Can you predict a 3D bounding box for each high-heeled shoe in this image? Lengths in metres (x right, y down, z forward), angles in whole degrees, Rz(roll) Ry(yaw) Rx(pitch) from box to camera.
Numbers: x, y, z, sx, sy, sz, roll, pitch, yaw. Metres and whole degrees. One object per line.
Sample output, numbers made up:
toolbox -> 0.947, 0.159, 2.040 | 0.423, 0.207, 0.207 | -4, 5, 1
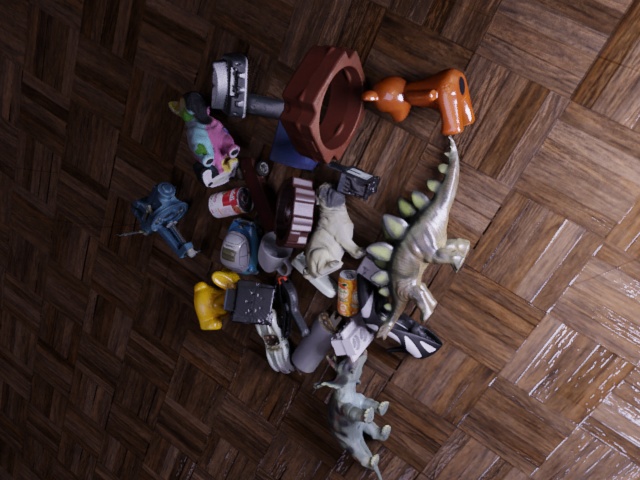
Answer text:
high-heeled shoe -> 0.187, 0.177, 1.279 | 0.145, 0.086, 0.248 | -18, 105, 29

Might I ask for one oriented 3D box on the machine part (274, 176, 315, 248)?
machine part -> -0.060, -0.062, 1.255 | 0.056, 0.179, 0.179 | 8, 120, -18

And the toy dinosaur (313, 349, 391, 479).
toy dinosaur -> 0.080, 0.479, 1.437 | 0.192, 0.131, 0.404 | 17, 121, 35

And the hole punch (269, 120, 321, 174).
hole punch -> -0.049, -0.225, 1.239 | 0.116, 0.092, 0.142 | 24, 117, 12

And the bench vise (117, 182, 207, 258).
bench vise -> -0.431, -0.037, 1.498 | 0.240, 0.129, 0.223 | 52, 123, 10

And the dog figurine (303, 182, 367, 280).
dog figurine -> 0.004, -0.022, 1.245 | 0.190, 0.172, 0.121 | 61, 168, 8

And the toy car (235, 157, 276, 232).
toy car -> -0.145, -0.114, 1.355 | 0.089, 0.053, 0.202 | -6, 110, 40

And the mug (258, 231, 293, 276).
mug -> -0.111, 0.045, 1.379 | 0.109, 0.081, 0.107 | 49, 148, 11

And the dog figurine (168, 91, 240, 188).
dog figurine -> -0.294, -0.262, 1.344 | 0.219, 0.108, 0.191 | 57, 156, 18

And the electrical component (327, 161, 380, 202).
electrical component -> 0.069, -0.136, 1.219 | 0.119, 0.075, 0.047 | 21, 117, 15

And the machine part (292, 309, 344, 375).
machine part -> -0.008, 0.270, 1.419 | 0.079, 0.079, 0.243 | 38, 123, 10

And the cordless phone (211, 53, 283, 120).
cordless phone -> -0.157, -0.354, 1.263 | 0.184, 0.089, 0.146 | 13, 117, 11

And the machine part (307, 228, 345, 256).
machine part -> -0.003, -0.004, 1.333 | 0.139, 0.039, 0.084 | 11, 122, 22

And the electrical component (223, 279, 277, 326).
electrical component -> -0.186, 0.166, 1.421 | 0.134, 0.058, 0.115 | 7, 75, -6

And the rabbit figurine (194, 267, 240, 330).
rabbit figurine -> -0.257, 0.157, 1.504 | 0.173, 0.122, 0.162 | -8, 96, 16

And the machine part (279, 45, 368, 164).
machine part -> 0.011, -0.276, 1.101 | 0.087, 0.200, 0.201 | 23, 74, 26

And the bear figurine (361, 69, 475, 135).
bear figurine -> 0.193, -0.271, 1.076 | 0.196, 0.120, 0.131 | -5, 110, 31

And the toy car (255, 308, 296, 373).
toy car -> -0.124, 0.282, 1.497 | 0.074, 0.056, 0.201 | -11, 104, 31

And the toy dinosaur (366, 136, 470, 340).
toy dinosaur -> 0.217, 0.006, 1.160 | 0.199, 0.105, 0.471 | 28, 102, 9

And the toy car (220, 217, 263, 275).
toy car -> -0.211, 0.028, 1.417 | 0.109, 0.103, 0.161 | 18, 119, 20
